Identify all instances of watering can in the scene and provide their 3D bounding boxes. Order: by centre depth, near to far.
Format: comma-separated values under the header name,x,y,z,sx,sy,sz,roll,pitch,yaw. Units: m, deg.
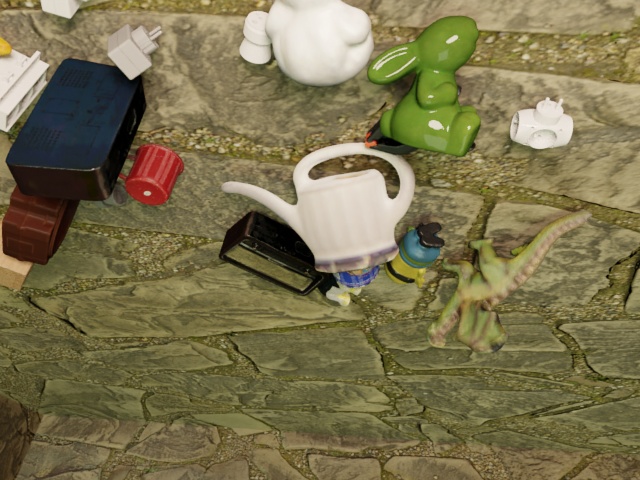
name,x,y,z,sx,sy,sz,roll,pitch,yaw
watering can,0.003,-0.046,0.912,0.346,0.105,0.223,-11,98,19

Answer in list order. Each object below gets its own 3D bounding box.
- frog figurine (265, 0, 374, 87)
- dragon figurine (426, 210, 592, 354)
name,x,y,z,sx,sy,sz,roll,pitch,yaw
frog figurine,-0.002,-0.272,0.639,0.138,0.124,0.156,21,160,17
dragon figurine,0.342,0.110,0.993,0.121,0.248,0.403,29,143,-17
